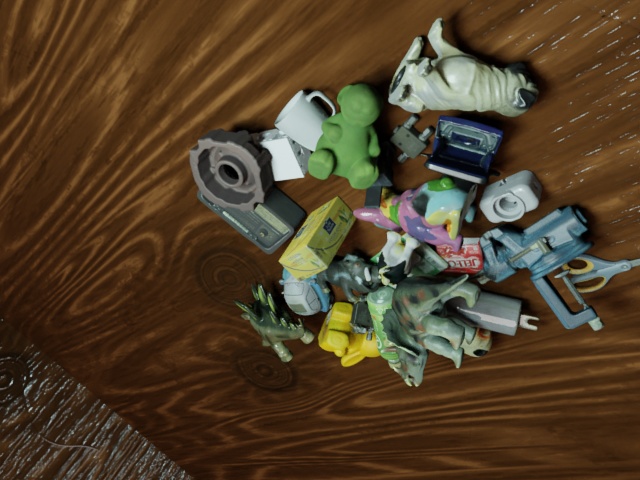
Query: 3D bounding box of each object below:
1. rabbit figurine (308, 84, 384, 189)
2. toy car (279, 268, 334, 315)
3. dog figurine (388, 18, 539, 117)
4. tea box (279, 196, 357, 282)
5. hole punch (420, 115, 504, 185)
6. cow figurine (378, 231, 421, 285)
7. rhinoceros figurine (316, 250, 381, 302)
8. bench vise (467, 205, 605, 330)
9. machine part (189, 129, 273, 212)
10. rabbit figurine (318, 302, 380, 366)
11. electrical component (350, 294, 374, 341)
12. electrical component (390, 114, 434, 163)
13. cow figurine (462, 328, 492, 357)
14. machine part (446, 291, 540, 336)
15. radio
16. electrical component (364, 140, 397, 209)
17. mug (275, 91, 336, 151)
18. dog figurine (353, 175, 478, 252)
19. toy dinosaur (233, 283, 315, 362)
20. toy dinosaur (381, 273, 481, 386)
[{"bbox_3d":[0.066,-0.194,0.908,0.121,0.159,0.170,20,141,-2],"label":"rabbit figurine"},{"bbox_3d":[-0.040,0.128,1.308,0.109,0.103,0.161,-1,125,33],"label":"toy car"},{"bbox_3d":[0.220,-0.231,0.845,0.190,0.121,0.172,24,173,-15],"label":"dog figurine"},{"bbox_3d":[-0.002,-0.003,1.117,0.068,0.170,0.098,46,134,-16],"label":"tea box"},{"bbox_3d":[0.239,-0.153,0.891,0.142,0.116,0.092,15,107,12],"label":"hole punch"},{"bbox_3d":[0.151,0.056,1.058,0.068,0.098,0.167,22,163,18],"label":"cow figurine"},{"bbox_3d":[0.071,0.073,1.207,0.191,0.073,0.112,6,117,42],"label":"rhinoceros figurine"},{"bbox_3d":[0.398,0.063,0.948,0.223,0.129,0.240,-37,78,22],"label":"bench vise"},{"bbox_3d":[-0.176,-0.140,1.081,0.180,0.056,0.179,15,132,17],"label":"machine part"},{"bbox_3d":[0.087,0.255,1.344,0.173,0.122,0.162,13,138,-6],"label":"rabbit figurine"},{"bbox_3d":[0.105,0.180,1.275,0.078,0.102,0.045,21,163,-15],"label":"electrical component"},{"bbox_3d":[0.159,-0.181,0.969,0.063,0.021,0.094,38,138,-5],"label":"electrical component"},{"bbox_3d":[0.286,0.210,1.207,0.195,0.085,0.127,10,126,22],"label":"cow figurine"},{"bbox_3d":[0.329,0.142,1.121,0.243,0.079,0.079,13,133,22],"label":"machine part"},{"bbox_3d":[-0.158,-0.080,1.209,0.229,0.073,0.131,40,135,-5],"label":"radio"},{"bbox_3d":[0.095,-0.120,0.991,0.075,0.119,0.047,2,160,31],"label":"electrical component"},{"bbox_3d":[-0.011,-0.221,1.001,0.107,0.081,0.109,38,123,-22],"label":"mug"},{"bbox_3d":[0.170,-0.065,0.996,0.219,0.108,0.191,16,158,23],"label":"dog figurine"},{"bbox_3d":[-0.116,0.207,1.353,0.198,0.105,0.472,50,157,-20],"label":"toy dinosaur"},{"bbox_3d":[0.196,0.136,1.021,0.192,0.131,0.404,18,146,24],"label":"toy dinosaur"}]
